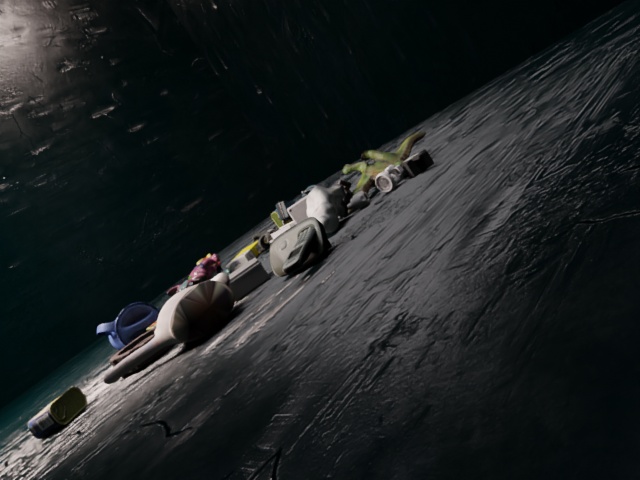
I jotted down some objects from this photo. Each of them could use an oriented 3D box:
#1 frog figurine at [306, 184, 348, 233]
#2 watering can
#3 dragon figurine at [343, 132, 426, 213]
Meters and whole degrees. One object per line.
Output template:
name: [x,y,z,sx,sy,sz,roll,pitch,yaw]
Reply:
frog figurine: [0.004,-0.069,1.378,0.163,0.123,0.134,-53,-15,-44]
watering can: [-0.317,0.191,1.135,0.353,0.103,0.222,-46,13,-29]
dragon figurine: [0.225,-0.220,1.562,0.413,0.120,0.245,-37,25,-13]
